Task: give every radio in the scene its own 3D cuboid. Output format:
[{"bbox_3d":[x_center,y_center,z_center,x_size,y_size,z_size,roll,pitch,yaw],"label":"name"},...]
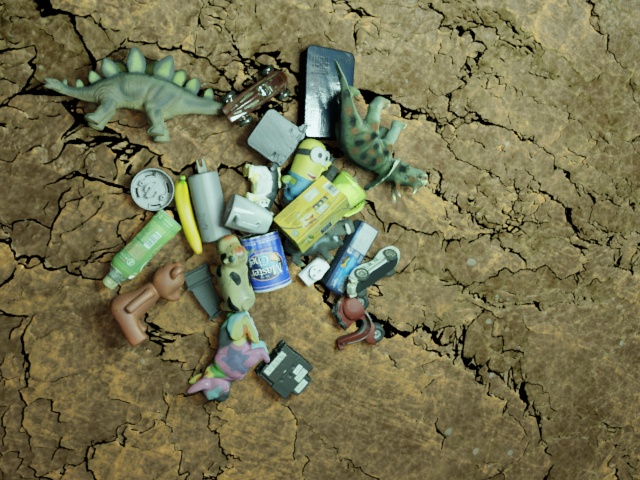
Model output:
[{"bbox_3d":[0.015,-0.373,1.387,0.131,0.073,0.229,1,95,-16],"label":"radio"}]

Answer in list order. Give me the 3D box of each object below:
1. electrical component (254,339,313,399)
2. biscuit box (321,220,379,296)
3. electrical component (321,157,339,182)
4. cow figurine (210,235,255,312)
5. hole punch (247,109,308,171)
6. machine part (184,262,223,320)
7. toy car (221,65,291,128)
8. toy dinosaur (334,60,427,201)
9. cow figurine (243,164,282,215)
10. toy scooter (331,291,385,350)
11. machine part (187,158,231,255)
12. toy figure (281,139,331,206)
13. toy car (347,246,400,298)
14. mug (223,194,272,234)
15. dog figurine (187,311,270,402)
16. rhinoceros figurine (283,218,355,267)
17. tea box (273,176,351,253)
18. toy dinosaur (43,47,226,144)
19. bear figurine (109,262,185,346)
[{"bbox_3d":[-0.088,0.348,1.419,0.115,0.058,0.134,-46,104,-6],"label":"electrical component"},{"bbox_3d":[0.078,0.047,1.438,0.059,0.063,0.202,31,86,-16],"label":"biscuit box"},{"bbox_3d":[0.021,-0.175,1.405,0.021,0.063,0.094,34,84,-28],"label":"electrical component"},{"bbox_3d":[-0.207,0.082,1.304,0.085,0.127,0.194,-20,105,-37],"label":"cow figurine"},{"bbox_3d":[-0.113,-0.255,1.344,0.115,0.092,0.142,36,92,-14],"label":"hole punch"},{"bbox_3d":[-0.287,0.132,1.361,0.084,0.039,0.138,-27,99,-17],"label":"machine part"},{"bbox_3d":[-0.156,-0.357,1.329,0.202,0.053,0.089,-42,110,-28],"label":"toy car"},{"bbox_3d":[0.112,-0.248,1.342,0.404,0.131,0.192,33,72,-40],"label":"toy dinosaur"},{"bbox_3d":[-0.146,-0.109,1.367,0.098,0.068,0.167,-1,96,-21],"label":"cow figurine"},{"bbox_3d":[0.086,0.223,1.449,0.135,0.075,0.183,-31,106,-10],"label":"toy scooter"},{"bbox_3d":[-0.273,-0.081,1.327,0.079,0.079,0.243,-12,97,-14],"label":"machine part"},{"bbox_3d":[-0.045,-0.171,1.375,0.089,0.082,0.180,32,101,16],"label":"toy figure"},{"bbox_3d":[0.140,0.084,1.424,0.202,0.056,0.073,-31,139,-34],"label":"toy car"},{"bbox_3d":[-0.167,-0.054,1.282,0.107,0.110,0.080,17,103,-22],"label":"mug"},{"bbox_3d":[-0.244,0.297,1.351,0.219,0.108,0.191,-28,101,-9],"label":"dog figurine"},{"bbox_3d":[-0.003,-0.004,1.388,0.190,0.073,0.111,-18,123,-11],"label":"rhinoceros figurine"},{"bbox_3d":[-0.018,-0.064,1.322,0.169,0.068,0.098,-41,64,-7],"label":"tea box"},{"bbox_3d":[-0.388,-0.335,1.266,0.471,0.105,0.198,7,88,-26],"label":"toy dinosaur"},{"bbox_3d":[-0.397,0.144,1.294,0.196,0.120,0.131,-30,105,-16],"label":"bear figurine"}]
